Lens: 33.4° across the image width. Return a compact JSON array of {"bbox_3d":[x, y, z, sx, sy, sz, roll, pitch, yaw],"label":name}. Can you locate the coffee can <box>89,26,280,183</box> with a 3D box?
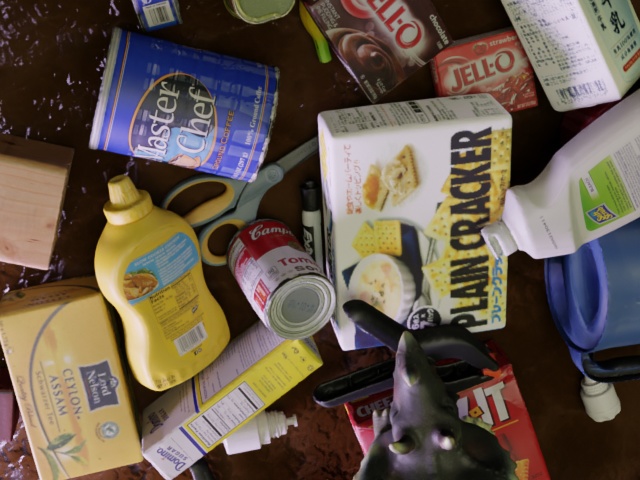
[{"bbox_3d":[-0.114,-0.112,0.894,0.140,0.103,0.103,12,104,-13],"label":"coffee can"}]

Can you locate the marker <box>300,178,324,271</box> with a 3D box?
[{"bbox_3d":[-0.006,0.001,0.983,0.020,0.020,0.121,-6,114,-8],"label":"marker"}]

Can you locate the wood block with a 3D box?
[{"bbox_3d":[-0.318,-0.049,0.887,0.206,0.091,0.090,12,104,-12],"label":"wood block"}]

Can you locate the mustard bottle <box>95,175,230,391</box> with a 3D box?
[{"bbox_3d":[-0.145,0.031,0.933,0.096,0.058,0.191,-34,123,-31],"label":"mustard bottle"}]

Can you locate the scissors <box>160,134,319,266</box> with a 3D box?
[{"bbox_3d":[-0.045,-0.041,0.973,0.201,0.016,0.096,-18,110,-3],"label":"scissors"}]

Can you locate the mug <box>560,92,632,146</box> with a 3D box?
[{"bbox_3d":[0.282,-0.095,0.974,0.117,0.081,0.093,-5,108,-8],"label":"mug"}]

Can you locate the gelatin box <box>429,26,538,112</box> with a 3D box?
[{"bbox_3d":[0.146,-0.147,0.964,0.089,0.030,0.073,-15,108,-5],"label":"gelatin box"}]

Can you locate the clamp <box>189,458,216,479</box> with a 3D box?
[{"bbox_3d":[-0.088,0.312,1.062,0.209,0.036,0.165,24,100,-18],"label":"clamp"}]

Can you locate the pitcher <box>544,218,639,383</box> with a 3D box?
[{"bbox_3d":[0.344,0.040,1.007,0.242,0.149,0.145,-4,65,-11],"label":"pitcher"}]

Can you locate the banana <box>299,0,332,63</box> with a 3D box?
[{"bbox_3d":[0.044,-0.247,0.916,0.198,0.037,0.069,-47,128,8],"label":"banana"}]

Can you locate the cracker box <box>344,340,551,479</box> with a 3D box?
[{"bbox_3d":[0.137,0.230,1.055,0.164,0.072,0.213,-22,108,-2],"label":"cracker box"}]

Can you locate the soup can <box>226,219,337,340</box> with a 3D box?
[{"bbox_3d":[-0.035,0.034,0.943,0.068,0.102,0.068,-12,123,-20],"label":"soup can"}]

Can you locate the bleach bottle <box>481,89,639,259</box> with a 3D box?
[{"bbox_3d":[0.249,-0.065,0.902,0.251,0.068,0.102,-30,108,3],"label":"bleach bottle"}]

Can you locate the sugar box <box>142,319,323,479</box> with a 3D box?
[{"bbox_3d":[-0.083,0.137,0.980,0.176,0.093,0.048,-40,108,5],"label":"sugar box"}]

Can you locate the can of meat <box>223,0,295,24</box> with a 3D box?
[{"bbox_3d":[-0.058,-0.231,0.877,0.057,0.084,0.102,-19,109,-4],"label":"can of meat"}]

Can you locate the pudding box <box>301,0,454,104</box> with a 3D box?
[{"bbox_3d":[0.049,-0.187,0.907,0.090,0.039,0.113,-37,128,2],"label":"pudding box"}]

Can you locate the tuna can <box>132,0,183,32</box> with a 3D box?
[{"bbox_3d":[-0.139,-0.214,0.868,0.033,0.086,0.086,-15,109,-3],"label":"tuna can"}]

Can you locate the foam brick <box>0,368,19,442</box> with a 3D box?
[{"bbox_3d":[-0.314,0.149,0.968,0.078,0.053,0.051,2,106,-9],"label":"foam brick"}]

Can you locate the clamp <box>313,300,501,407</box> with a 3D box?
[{"bbox_3d":[0.082,0.100,0.957,0.171,0.039,0.120,-3,134,-13],"label":"clamp"}]
